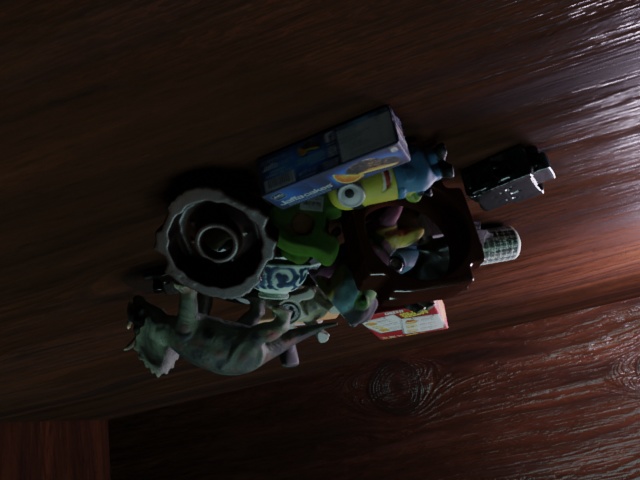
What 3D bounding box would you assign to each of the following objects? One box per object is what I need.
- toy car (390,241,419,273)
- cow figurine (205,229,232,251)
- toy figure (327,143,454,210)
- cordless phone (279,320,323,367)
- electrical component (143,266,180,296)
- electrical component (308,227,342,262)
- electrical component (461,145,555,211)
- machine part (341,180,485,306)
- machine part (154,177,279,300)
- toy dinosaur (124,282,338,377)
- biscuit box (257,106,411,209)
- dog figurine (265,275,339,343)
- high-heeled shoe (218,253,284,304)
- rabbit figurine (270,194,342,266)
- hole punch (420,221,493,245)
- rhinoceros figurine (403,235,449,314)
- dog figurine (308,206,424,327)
[{"bbox_3d":[0.150,0.029,1.089,0.162,0.103,0.109,-5,167,-26],"label":"toy car"},{"bbox_3d":[-0.187,0.019,0.925,0.127,0.085,0.195,5,154,-24],"label":"cow figurine"},{"bbox_3d":[0.098,-0.089,0.787,0.180,0.082,0.089,-15,156,-1],"label":"toy figure"},{"bbox_3d":[-0.056,0.240,1.425,0.146,0.184,0.088,-1,153,-26],"label":"cordless phone"},{"bbox_3d":[-0.292,0.078,1.077,0.102,0.045,0.078,-14,131,0],"label":"electrical component"},{"bbox_3d":[-0.002,-0.003,0.982,0.094,0.063,0.021,-41,142,24],"label":"electrical component"},{"bbox_3d":[0.318,-0.103,0.901,0.134,0.058,0.114,-22,159,28],"label":"electrical component"},{"bbox_3d":[0.145,-0.001,0.867,0.201,0.201,0.087,-6,156,-15],"label":"machine part"},{"bbox_3d":[-0.147,-0.002,0.779,0.179,0.179,0.056,-15,-159,8],"label":"machine part"},{"bbox_3d":[-0.183,0.186,1.017,0.405,0.192,0.131,18,-174,-4],"label":"toy dinosaur"},{"bbox_3d":[0.015,-0.106,0.724,0.203,0.059,0.062,-19,158,20],"label":"biscuit box"},{"bbox_3d":[-0.045,0.124,1.204,0.172,0.191,0.121,30,104,-20],"label":"dog figurine"},{"bbox_3d":[-0.143,0.063,1.068,0.249,0.086,0.145,-24,153,19],"label":"high-heeled shoe"},{"bbox_3d":[-0.045,-0.002,0.888,0.159,0.121,0.170,-3,164,-6],"label":"rabbit figurine"},{"bbox_3d":[0.280,0.003,1.144,0.142,0.092,0.115,3,122,-23],"label":"hole punch"},{"bbox_3d":[0.213,0.051,0.985,0.190,0.112,0.073,-49,155,24],"label":"rhinoceros figurine"},{"bbox_3d":[0.094,0.032,0.951,0.219,0.108,0.192,-43,-162,-2],"label":"dog figurine"}]
